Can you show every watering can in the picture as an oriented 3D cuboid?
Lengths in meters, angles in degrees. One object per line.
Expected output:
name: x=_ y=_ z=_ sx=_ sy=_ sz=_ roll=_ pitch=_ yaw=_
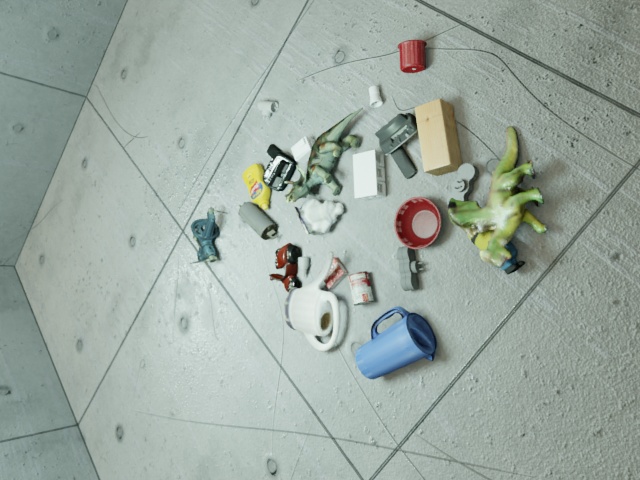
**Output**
watering can: x=-0.021 y=0.207 z=1.780 sx=0.224 sy=0.104 sz=0.347 roll=2 pitch=94 yaw=40

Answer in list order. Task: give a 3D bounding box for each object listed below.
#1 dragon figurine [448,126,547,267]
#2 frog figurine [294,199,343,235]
dragon figurine: x=0.464 y=-0.112 z=1.395 sx=0.242 sy=0.120 sz=0.419 roll=-16 pitch=57 yaw=17
frog figurine: x=0.006 y=-0.092 z=1.828 sx=0.160 sy=0.120 sz=0.140 roll=-24 pitch=56 yaw=-3
